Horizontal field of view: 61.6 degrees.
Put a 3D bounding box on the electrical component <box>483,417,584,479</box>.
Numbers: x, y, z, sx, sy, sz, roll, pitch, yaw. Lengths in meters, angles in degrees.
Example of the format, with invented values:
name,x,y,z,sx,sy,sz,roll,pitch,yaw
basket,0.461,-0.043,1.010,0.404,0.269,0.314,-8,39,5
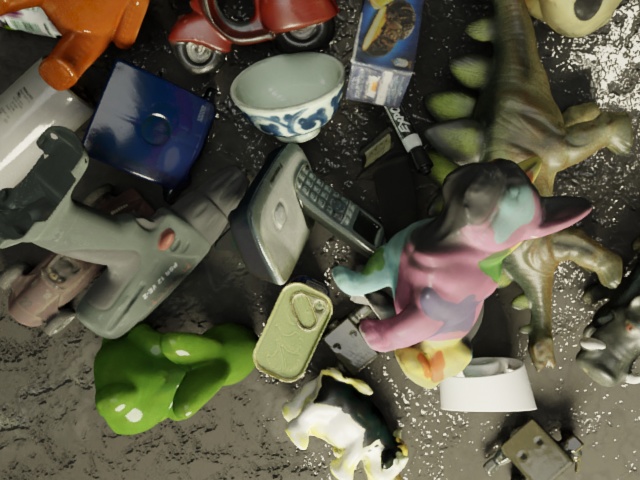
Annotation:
name,x,y,z,sx,sy,sz,roll,pitch,yaw
electrical component,0.249,0.251,0.614,0.078,0.045,0.102,41,92,27

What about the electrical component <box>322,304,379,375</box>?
name,x,y,z,sx,sy,sz,roll,pitch,yaw
electrical component,0.033,0.119,0.621,0.094,0.021,0.063,-41,91,5

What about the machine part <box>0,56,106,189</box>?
name,x,y,z,sx,sy,sz,roll,pitch,yaw
machine part,-0.332,-0.117,0.590,0.243,0.079,0.079,-40,92,5

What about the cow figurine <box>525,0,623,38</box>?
name,x,y,z,sx,sy,sz,roll,pitch,yaw
cow figurine,0.314,-0.292,0.553,0.127,0.085,0.195,43,92,5

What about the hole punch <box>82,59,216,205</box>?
name,x,y,z,sx,sy,sz,roll,pitch,yaw
hole punch,-0.184,-0.121,0.582,0.116,0.092,0.142,23,91,-3

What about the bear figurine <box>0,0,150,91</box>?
name,x,y,z,sx,sy,sz,roll,pitch,yaw
bear figurine,-0.194,-0.239,0.493,0.196,0.132,0.120,-9,128,36

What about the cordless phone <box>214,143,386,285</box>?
name,x,y,z,sx,sy,sz,roll,pitch,yaw
cordless phone,-0.001,-0.002,0.562,0.184,0.147,0.088,33,133,-10

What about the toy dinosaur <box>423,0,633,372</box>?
name,x,y,z,sx,sy,sz,roll,pitch,yaw
toy dinosaur,0.205,-0.095,0.560,0.199,0.105,0.470,-3,93,4

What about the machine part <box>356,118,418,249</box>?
name,x,y,z,sx,sy,sz,roll,pitch,yaw
machine part,0.075,-0.053,0.570,0.039,0.084,0.139,1,69,-32

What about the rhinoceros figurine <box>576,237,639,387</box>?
name,x,y,z,sx,sy,sz,roll,pitch,yaw
rhinoceros figurine,0.342,0.071,0.563,0.073,0.112,0.190,43,86,-3

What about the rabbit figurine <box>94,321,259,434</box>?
name,x,y,z,sx,sy,sz,roll,pitch,yaw
rabbit figurine,-0.147,0.129,0.578,0.170,0.159,0.121,-17,83,-12

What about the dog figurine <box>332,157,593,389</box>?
name,x,y,z,sx,sy,sz,roll,pitch,yaw
dog figurine,0.136,0.025,0.492,0.219,0.109,0.191,-37,129,15

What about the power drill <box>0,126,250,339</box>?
name,x,y,z,sx,sy,sz,roll,pitch,yaw
power drill,-0.189,-0.023,0.529,0.086,0.207,0.232,33,83,29

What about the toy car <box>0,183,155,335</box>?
name,x,y,z,sx,sy,sz,roll,pitch,yaw
toy car,-0.275,0.022,0.612,0.202,0.053,0.089,-41,89,5

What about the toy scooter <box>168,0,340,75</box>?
name,x,y,z,sx,sy,sz,roll,pitch,yaw
toy scooter,-0.075,-0.254,0.553,0.184,0.075,0.135,-13,116,-2

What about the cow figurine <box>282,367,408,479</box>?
name,x,y,z,sx,sy,sz,roll,pitch,yaw
cow figurine,0.046,0.216,0.602,0.167,0.068,0.098,40,94,-10

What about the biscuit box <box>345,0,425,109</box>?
name,x,y,z,sx,sy,sz,roll,pitch,yaw
biscuit box,0.072,-0.237,0.542,0.059,0.062,0.202,11,72,1
